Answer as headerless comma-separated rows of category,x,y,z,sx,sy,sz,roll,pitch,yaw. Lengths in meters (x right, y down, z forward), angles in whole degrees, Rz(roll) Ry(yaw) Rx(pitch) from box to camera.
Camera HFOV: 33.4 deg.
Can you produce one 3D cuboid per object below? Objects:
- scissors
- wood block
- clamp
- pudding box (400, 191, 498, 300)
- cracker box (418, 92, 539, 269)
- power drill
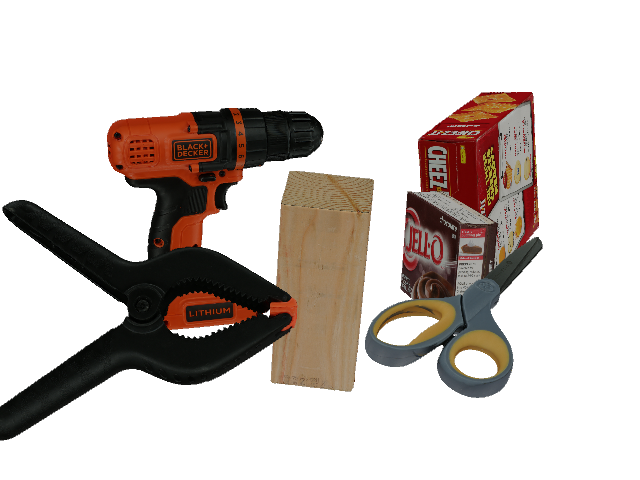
scissors,0.114,0.046,0.680,0.201,0.016,0.096,-19,42,-39
wood block,0.001,0.043,1.109,0.090,0.206,0.090,6,26,3
clamp,-0.122,0.040,0.712,0.210,0.164,0.036,-7,-22,-5
pudding box,0.104,0.014,0.886,0.039,0.090,0.114,-4,16,-19
cracker box,0.174,-0.059,1.151,0.072,0.164,0.213,4,21,26
power drill,-0.087,-0.022,0.922,0.184,0.188,0.057,-5,19,-15
